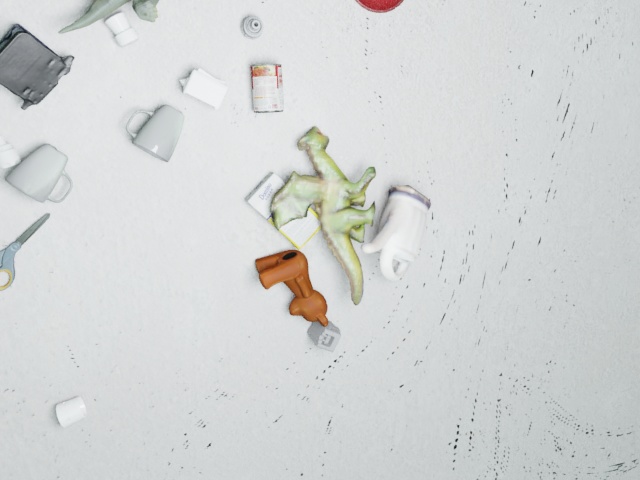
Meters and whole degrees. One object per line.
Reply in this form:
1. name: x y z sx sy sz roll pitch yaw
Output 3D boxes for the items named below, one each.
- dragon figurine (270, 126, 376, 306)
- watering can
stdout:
1. dragon figurine: 0.004 -0.059 1.180 0.243 0.122 0.412 5 85 -15
2. watering can: 0.179 -0.024 1.195 0.104 0.344 0.226 12 80 23
